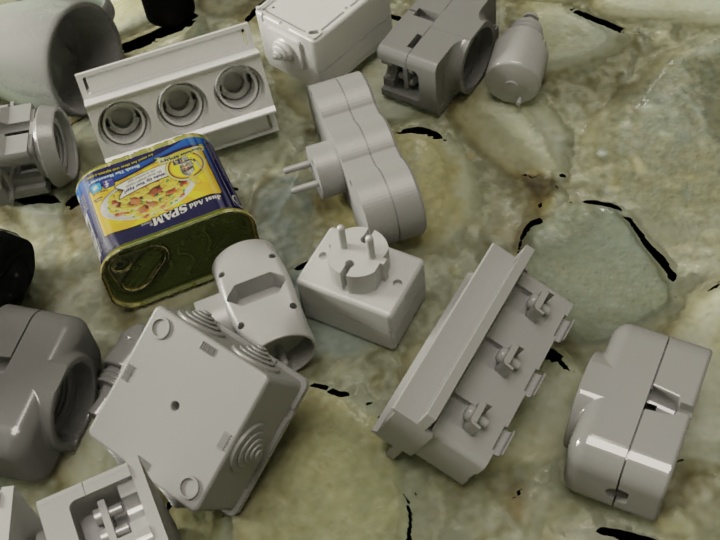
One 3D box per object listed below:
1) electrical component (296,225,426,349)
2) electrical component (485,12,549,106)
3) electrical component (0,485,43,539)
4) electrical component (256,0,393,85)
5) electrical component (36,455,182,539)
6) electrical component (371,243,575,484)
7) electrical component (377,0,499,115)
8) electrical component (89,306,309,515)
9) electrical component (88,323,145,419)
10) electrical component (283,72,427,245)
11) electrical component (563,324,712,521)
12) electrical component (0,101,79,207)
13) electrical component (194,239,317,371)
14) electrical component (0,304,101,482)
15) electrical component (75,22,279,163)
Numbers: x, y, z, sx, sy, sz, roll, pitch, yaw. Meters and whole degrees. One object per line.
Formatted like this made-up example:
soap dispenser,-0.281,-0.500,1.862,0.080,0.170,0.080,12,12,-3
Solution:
electrical component,0.000,0.000,0.650,0.066,0.076,0.047,20,59,19
electrical component,0.116,-0.156,0.775,0.040,0.040,0.078,11,55,13
electrical component,-0.190,0.195,0.520,0.062,0.089,0.150,-7,54,0
electrical component,-0.029,-0.176,0.791,0.062,0.061,0.096,33,64,27
electrical component,-0.104,0.182,0.520,0.062,0.089,0.150,-23,55,-11
electrical component,0.068,0.054,0.611,0.063,0.078,0.121,34,61,1
electrical component,0.061,-0.162,0.778,0.056,0.050,0.089,24,60,23
electrical component,-0.091,0.077,0.599,0.100,0.048,0.099,30,92,24
electrical component,-0.140,0.064,0.644,0.035,0.035,0.061,22,61,20
electrical component,-0.014,-0.070,0.718,0.074,0.052,0.138,-18,54,-7
electrical component,0.149,0.081,0.591,0.059,0.053,0.095,18,58,18
electrical component,-0.232,-0.083,0.747,0.057,0.058,0.078,-10,54,2
electrical component,-0.076,0.030,0.657,0.079,0.043,0.077,-21,55,-7
electrical component,-0.194,0.072,0.631,0.059,0.053,0.095,9,56,12
electrical component,-0.128,-0.120,0.755,0.121,0.078,0.063,-19,25,-8
